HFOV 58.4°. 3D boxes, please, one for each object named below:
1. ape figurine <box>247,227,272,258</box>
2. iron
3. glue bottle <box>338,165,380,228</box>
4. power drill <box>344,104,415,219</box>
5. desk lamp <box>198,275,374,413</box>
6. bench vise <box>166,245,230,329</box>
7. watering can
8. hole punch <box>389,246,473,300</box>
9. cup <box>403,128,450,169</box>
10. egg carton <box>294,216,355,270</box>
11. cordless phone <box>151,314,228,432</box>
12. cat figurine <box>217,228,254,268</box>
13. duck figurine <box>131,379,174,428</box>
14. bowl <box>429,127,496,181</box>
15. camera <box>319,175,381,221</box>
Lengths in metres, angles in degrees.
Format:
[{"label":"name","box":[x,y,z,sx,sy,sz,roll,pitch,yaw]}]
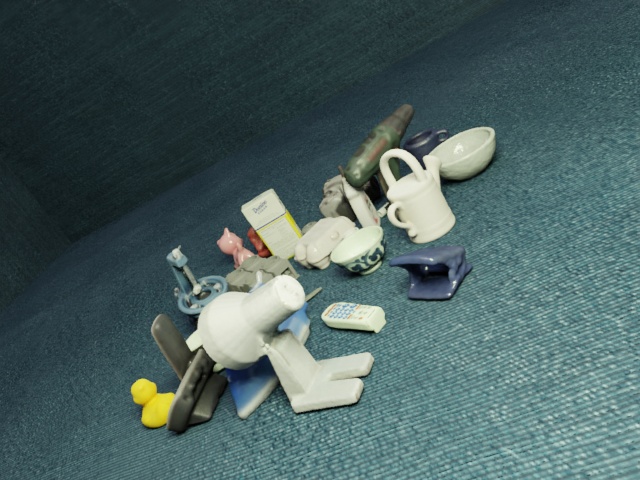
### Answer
[{"label":"ape figurine","box":[-0.163,0.004,1.552,0.076,0.092,0.078,-26,22,16]},{"label":"iron","box":[-0.119,0.176,1.032,0.118,0.142,0.258,-19,24,31]},{"label":"glue bottle","box":[0.085,-0.098,1.315,0.037,0.173,0.078,-25,22,17]},{"label":"power drill","box":[0.168,-0.166,1.300,0.230,0.209,0.075,-40,22,-20]},{"label":"desk lamp","box":[-0.058,0.156,0.887,0.202,0.214,0.118,-19,24,31]},{"label":"bench vise","box":[-0.300,0.117,1.308,0.206,0.220,0.122,-16,26,37]},{"label":"watering can","box":[0.188,-0.102,1.150,0.100,0.194,0.173,-17,25,34]},{"label":"hole punch","box":[0.187,0.040,0.978,0.108,0.091,0.101,-6,33,49]},{"label":"cup","box":[0.280,-0.223,1.433,0.117,0.095,0.092,-21,24,27]},{"label":"egg carton","box":[0.012,0.005,1.334,0.150,0.069,0.107,-44,24,-29]},{"label":"cordless phone","box":[-0.263,0.237,1.035,0.094,0.185,0.147,-25,22,17]},{"label":"cat figurine","box":[-0.232,0.022,1.572,0.067,0.118,0.127,-39,22,-16]},{"label":"duck figurine","box":[-0.326,0.308,1.106,0.078,0.086,0.104,-43,23,-27]},{"label":"bowl","box":[0.330,-0.184,1.304,0.167,0.075,0.167,-28,21,12]},{"label":"camera","box":[0.077,-0.118,1.475,0.136,0.101,0.143,-21,24,28]}]
